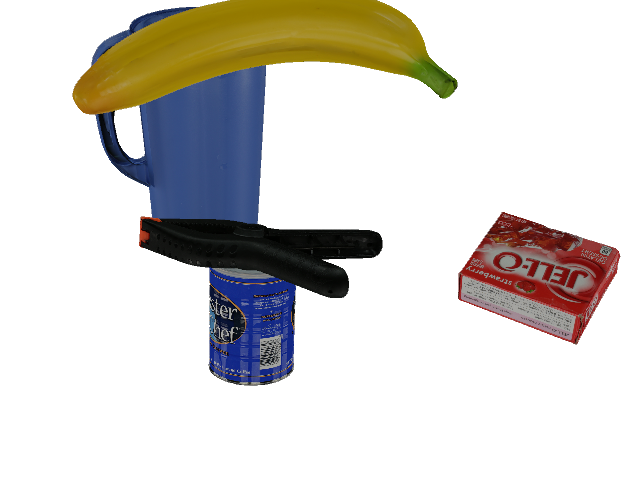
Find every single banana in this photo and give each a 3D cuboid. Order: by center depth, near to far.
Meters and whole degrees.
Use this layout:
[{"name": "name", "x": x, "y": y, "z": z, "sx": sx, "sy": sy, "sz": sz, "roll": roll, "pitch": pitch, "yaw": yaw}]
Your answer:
[{"name": "banana", "x": -0.030, "y": -0.101, "z": 0.558, "sx": 0.197, "sy": 0.037, "sz": 0.069, "roll": -5, "pitch": 44, "yaw": -9}]

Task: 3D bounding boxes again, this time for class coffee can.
[{"name": "coffee can", "x": -0.079, "y": 0.084, "z": 1.247, "sx": 0.103, "sy": 0.140, "sz": 0.103, "roll": 2, "pitch": 20, "yaw": -1}]

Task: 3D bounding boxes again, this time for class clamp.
[{"name": "clamp", "x": -0.056, "y": 0.008, "z": 0.900, "sx": 0.210, "sy": 0.036, "sz": 0.164, "roll": 6, "pitch": 12, "yaw": 5}]

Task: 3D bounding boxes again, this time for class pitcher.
[{"name": "pitcher", "x": -0.128, "y": -0.103, "z": 1.066, "sx": 0.149, "sy": 0.243, "sz": 0.144, "roll": 13, "pitch": 29, "yaw": 22}]

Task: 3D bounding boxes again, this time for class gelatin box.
[{"name": "gelatin box", "x": 0.149, "y": 0.023, "z": 0.729, "sx": 0.089, "sy": 0.030, "sz": 0.073, "roll": 20, "pitch": 47, "yaw": 24}]
